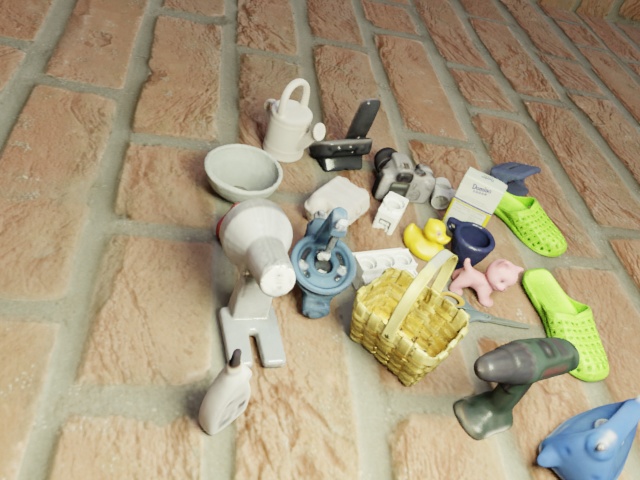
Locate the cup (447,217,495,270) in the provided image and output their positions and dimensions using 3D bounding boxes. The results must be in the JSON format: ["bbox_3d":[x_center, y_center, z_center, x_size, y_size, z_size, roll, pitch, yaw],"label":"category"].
[{"bbox_3d":[0.306,0.014,1.234,0.092,0.095,0.117,-23,57,-37],"label":"cup"}]

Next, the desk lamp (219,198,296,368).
[{"bbox_3d":[-0.098,0.069,0.936,0.118,0.213,0.203,-1,46,-21],"label":"desk lamp"}]

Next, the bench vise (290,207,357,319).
[{"bbox_3d":[-0.001,0.004,1.035,0.122,0.220,0.207,-4,47,-24],"label":"bench vise"}]

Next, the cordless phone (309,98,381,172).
[{"bbox_3d":[0.064,-0.261,1.366,0.148,0.185,0.094,-13,51,-31],"label":"cordless phone"}]

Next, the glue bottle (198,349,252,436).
[{"bbox_3d":[-0.127,0.207,0.810,0.037,0.173,0.078,40,46,22],"label":"glue bottle"}]

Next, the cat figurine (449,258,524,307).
[{"bbox_3d":[0.344,0.072,1.170,0.128,0.118,0.067,18,42,-1],"label":"cat figurine"}]

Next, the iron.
[{"bbox_3d":[0.477,0.316,0.945,0.259,0.141,0.118,-23,56,-37],"label":"iron"}]

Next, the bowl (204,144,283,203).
[{"bbox_3d":[-0.167,-0.129,1.223,0.167,0.075,0.167,11,42,-10],"label":"bowl"}]

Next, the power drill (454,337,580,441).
[{"bbox_3d":[0.301,0.232,0.917,0.230,0.208,0.075,-10,49,-29],"label":"power drill"}]

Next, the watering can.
[{"bbox_3d":[-0.061,-0.283,1.336,0.172,0.194,0.101,24,42,5],"label":"watering can"}]

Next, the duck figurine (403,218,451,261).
[{"bbox_3d":[0.236,-0.011,1.241,0.104,0.086,0.078,37,45,19],"label":"duck figurine"}]

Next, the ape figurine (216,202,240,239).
[{"bbox_3d":[-0.161,-0.032,1.110,0.076,0.092,0.078,28,42,10],"label":"ape figurine"}]

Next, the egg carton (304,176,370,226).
[{"bbox_3d":[0.040,-0.076,1.249,0.107,0.069,0.151,33,44,15],"label":"egg carton"}]

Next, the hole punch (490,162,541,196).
[{"bbox_3d":[0.506,-0.171,1.508,0.109,0.091,0.101,-20,55,-36],"label":"hole punch"}]

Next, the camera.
[{"bbox_3d":[0.194,-0.167,1.379,0.143,0.101,0.136,2,44,-18],"label":"camera"}]
